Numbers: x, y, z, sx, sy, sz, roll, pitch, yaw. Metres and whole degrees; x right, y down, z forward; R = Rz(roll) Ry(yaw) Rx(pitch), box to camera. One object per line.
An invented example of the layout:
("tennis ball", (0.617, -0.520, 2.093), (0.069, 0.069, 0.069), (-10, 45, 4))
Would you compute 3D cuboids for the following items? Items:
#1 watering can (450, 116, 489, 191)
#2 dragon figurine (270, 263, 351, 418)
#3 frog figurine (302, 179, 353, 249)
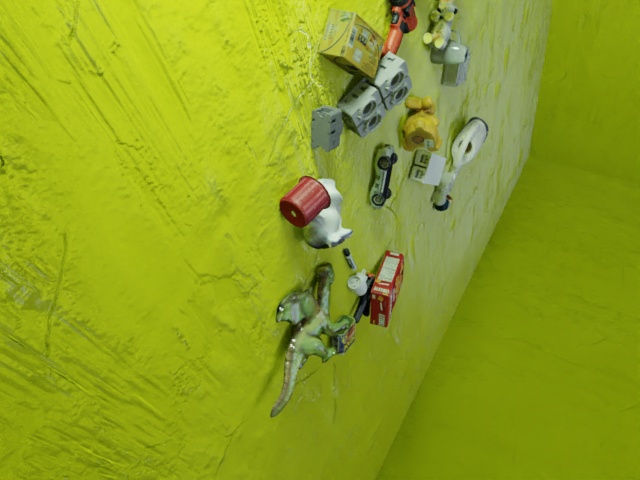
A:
("watering can", (0.605, -0.370, 2.157), (0.229, 0.104, 0.339), (-50, 161, -34))
("dragon figurine", (-0.054, 0.233, 1.344), (0.418, 0.122, 0.238), (-56, 133, -30))
("frog figurine", (0.004, -0.063, 1.246), (0.139, 0.121, 0.159), (-26, 95, -43))
